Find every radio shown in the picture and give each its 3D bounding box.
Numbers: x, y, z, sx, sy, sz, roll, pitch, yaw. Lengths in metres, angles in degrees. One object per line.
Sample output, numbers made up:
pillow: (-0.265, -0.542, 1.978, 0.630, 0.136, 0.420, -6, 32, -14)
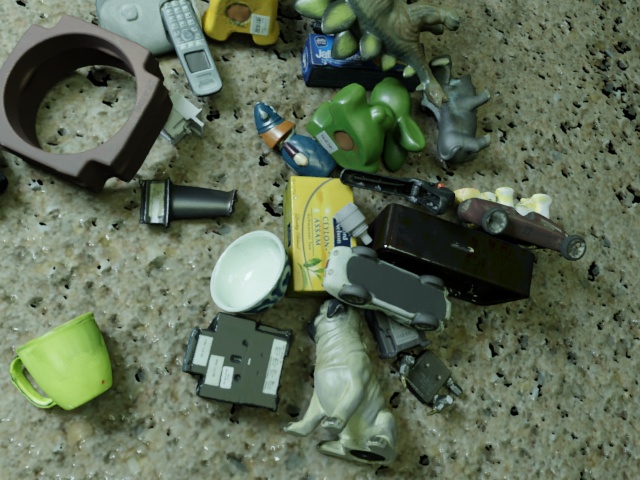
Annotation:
radio: (0.179, 0.028, 0.789, 0.230, 0.131, 0.073, 20, 72, -9)

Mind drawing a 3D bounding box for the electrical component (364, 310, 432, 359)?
electrical component: (0.108, 0.109, 0.794, 0.075, 0.048, 0.119, -11, 80, -18)

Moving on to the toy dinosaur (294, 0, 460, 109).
toy dinosaur: (0.053, -0.392, 0.773, 0.198, 0.105, 0.471, -30, 96, -7)

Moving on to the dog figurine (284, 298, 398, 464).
dog figurine: (0.052, 0.191, 0.739, 0.172, 0.121, 0.190, 46, 45, -34)

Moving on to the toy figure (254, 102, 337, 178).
toy figure: (-0.045, -0.146, 0.817, 0.154, 0.064, 0.058, 40, 87, -2)

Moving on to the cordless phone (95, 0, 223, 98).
cordless phone: (-0.235, -0.284, 0.798, 0.147, 0.089, 0.184, -22, 86, -20)

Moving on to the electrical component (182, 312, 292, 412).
electrical component: (-0.112, 0.160, 0.718, 0.134, 0.058, 0.115, 16, 70, -9)

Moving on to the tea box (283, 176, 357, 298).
tea box: (-0.002, -0.002, 0.785, 0.098, 0.068, 0.169, 0, 74, -15)

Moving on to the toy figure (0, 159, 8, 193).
toy figure: (-0.477, -0.132, 0.694, 0.082, 0.089, 0.180, -36, 96, -49)

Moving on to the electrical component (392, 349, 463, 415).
electrical component: (0.155, 0.204, 0.780, 0.078, 0.045, 0.102, -37, 86, -19)

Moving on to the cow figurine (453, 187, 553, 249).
cow figurine: (0.290, -0.034, 0.872, 0.167, 0.068, 0.098, 6, 84, -11)

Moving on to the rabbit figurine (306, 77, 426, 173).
rabbit figurine: (0.095, -0.187, 0.837, 0.159, 0.121, 0.170, 48, 61, -3)

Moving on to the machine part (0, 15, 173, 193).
machine part: (-0.319, -0.180, 0.723, 0.201, 0.087, 0.201, 24, 77, 4)

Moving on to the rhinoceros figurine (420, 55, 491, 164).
rhinoceros figurine: (0.223, -0.218, 0.906, 0.112, 0.073, 0.190, -3, 77, -5)

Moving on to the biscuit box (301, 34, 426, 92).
biscuit box: (0.073, -0.290, 0.887, 0.203, 0.063, 0.059, -1, 74, -15)

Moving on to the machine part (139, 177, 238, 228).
machine part: (-0.187, -0.054, 0.770, 0.139, 0.039, 0.084, -2, 67, -13)

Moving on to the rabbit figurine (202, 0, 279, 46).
rabbit figurine: (-0.125, -0.415, 0.839, 0.122, 0.162, 0.173, 1, 57, -2)

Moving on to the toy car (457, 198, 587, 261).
toy car: (0.300, -0.019, 0.793, 0.202, 0.089, 0.053, 16, 97, -13)

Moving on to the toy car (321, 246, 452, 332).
toy car: (0.096, 0.068, 0.737, 0.201, 0.056, 0.073, 23, 64, -21)
